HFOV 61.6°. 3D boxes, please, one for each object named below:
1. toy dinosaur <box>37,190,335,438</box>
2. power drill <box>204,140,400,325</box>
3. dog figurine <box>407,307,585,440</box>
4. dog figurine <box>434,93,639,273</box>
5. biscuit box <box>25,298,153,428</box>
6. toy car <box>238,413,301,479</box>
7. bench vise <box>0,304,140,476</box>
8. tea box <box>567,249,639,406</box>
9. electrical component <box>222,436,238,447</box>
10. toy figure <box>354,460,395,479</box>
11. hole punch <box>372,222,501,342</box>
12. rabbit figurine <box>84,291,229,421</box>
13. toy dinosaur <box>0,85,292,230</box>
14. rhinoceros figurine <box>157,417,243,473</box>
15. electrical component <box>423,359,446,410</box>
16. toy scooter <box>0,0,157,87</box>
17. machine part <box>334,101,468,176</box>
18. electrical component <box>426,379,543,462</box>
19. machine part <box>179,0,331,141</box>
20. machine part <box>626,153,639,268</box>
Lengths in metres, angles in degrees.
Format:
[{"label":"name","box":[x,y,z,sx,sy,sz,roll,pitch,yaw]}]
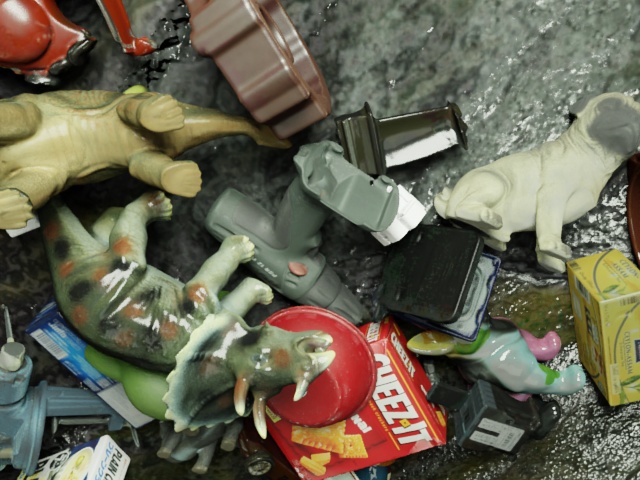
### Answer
[{"label":"toy dinosaur","box":[-0.181,0.061,0.552,0.405,0.192,0.131,23,141,6]},{"label":"power drill","box":[-0.001,-0.002,0.589,0.232,0.086,0.207,34,146,-10]},{"label":"dog figurine","box":[0.201,0.157,0.692,0.219,0.108,0.191,17,119,-5]},{"label":"dog figurine","box":[0.237,-0.082,0.587,0.172,0.121,0.190,24,86,12]},{"label":"biscuit box","box":[-0.279,0.154,0.700,0.059,0.063,0.202,-30,114,15]},{"label":"toy car","box":[-0.065,0.306,0.747,0.053,0.089,0.201,-30,132,4]},{"label":"bench vise","box":[-0.359,0.219,0.708,0.240,0.129,0.223,11,109,-30]},{"label":"tea box","box":[0.369,0.109,0.672,0.068,0.098,0.169,-17,118,9]},{"label":"electrical component","box":[-0.112,0.278,0.792,0.063,0.021,0.093,-19,116,8]},{"label":"toy figure","box":[0.079,0.325,0.800,0.064,0.058,0.154,-6,120,-39]},{"label":"hole punch","box":[0.137,0.047,0.616,0.092,0.116,0.142,31,76,-45]},{"label":"rabbit figurine","box":[-0.184,0.126,0.626,0.159,0.170,0.121,24,114,-14]},{"label":"toy dinosaur","box":[-0.261,-0.086,0.493,0.472,0.199,0.105,-4,109,-11]},{"label":"rhinoceros figurine","box":[-0.165,0.242,0.715,0.073,0.112,0.190,28,134,-20]},{"label":"electrical component","box":[0.131,0.206,0.745,0.078,0.045,0.102,-18,116,11]},{"label":"toy scooter","box":[-0.237,-0.208,0.507,0.184,0.075,0.135,-35,114,10]},{"label":"machine part","box":[0.089,-0.113,0.580,0.139,0.039,0.084,-10,104,4]},{"label":"electrical component","box":[0.189,0.206,0.634,0.119,0.048,0.074,22,117,-7]},{"label":"machine part","box":[-0.053,-0.173,0.477,0.056,0.179,0.179,-29,115,17]},{"label":"machine part","box":[0.399,-0.005,0.553,0.087,0.201,0.200,-14,117,9]}]
